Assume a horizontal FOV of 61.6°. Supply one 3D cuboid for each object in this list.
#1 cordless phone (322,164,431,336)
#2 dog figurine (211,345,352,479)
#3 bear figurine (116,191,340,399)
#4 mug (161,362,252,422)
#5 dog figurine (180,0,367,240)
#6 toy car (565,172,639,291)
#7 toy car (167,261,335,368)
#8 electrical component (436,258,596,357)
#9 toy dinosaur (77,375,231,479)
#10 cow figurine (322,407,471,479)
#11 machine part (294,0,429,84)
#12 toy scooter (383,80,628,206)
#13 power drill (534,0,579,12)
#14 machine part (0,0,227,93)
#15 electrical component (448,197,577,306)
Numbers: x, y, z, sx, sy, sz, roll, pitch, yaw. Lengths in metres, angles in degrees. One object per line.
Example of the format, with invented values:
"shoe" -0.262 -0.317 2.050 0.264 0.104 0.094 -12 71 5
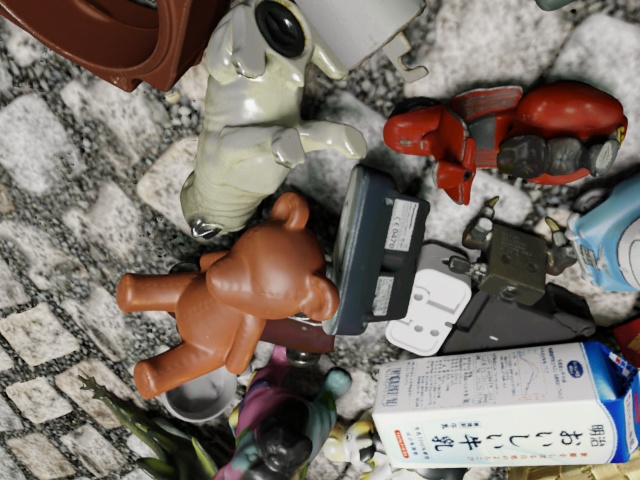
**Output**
"cordless phone" -0.001 -0.002 0.503 0.184 0.088 0.146 18 99 46
"dog figurine" -0.056 0.225 0.570 0.108 0.219 0.191 32 122 -1
"bear figurine" -0.080 0.048 0.448 0.196 0.132 0.120 -38 65 53
"mug" -0.141 0.162 0.635 0.107 0.109 0.080 -26 83 61
"dog figurine" -0.076 -0.101 0.467 0.191 0.121 0.172 -19 77 44
"toy car" 0.281 -0.008 0.404 0.162 0.103 0.109 -23 111 13
"toy car" -0.078 0.078 0.587 0.202 0.053 0.089 9 121 14
"electrical component" 0.181 0.099 0.528 0.115 0.058 0.134 20 122 5
"toy dinosaur" -0.135 0.318 0.676 0.472 0.105 0.198 24 148 26
"cow figurine" 0.088 0.252 0.634 0.167 0.068 0.098 27 117 -5
"machine part" -0.002 -0.212 0.385 0.079 0.079 0.243 -33 108 28
"toy scooter" 0.136 -0.070 0.396 0.184 0.135 0.075 2 118 13
"power drill" 0.257 -0.169 0.321 0.232 0.086 0.207 -20 103 28
"machine part" -0.164 -0.212 0.371 0.201 0.087 0.201 31 151 -10
"electrical component" 0.171 0.010 0.475 0.102 0.078 0.045 23 142 4
